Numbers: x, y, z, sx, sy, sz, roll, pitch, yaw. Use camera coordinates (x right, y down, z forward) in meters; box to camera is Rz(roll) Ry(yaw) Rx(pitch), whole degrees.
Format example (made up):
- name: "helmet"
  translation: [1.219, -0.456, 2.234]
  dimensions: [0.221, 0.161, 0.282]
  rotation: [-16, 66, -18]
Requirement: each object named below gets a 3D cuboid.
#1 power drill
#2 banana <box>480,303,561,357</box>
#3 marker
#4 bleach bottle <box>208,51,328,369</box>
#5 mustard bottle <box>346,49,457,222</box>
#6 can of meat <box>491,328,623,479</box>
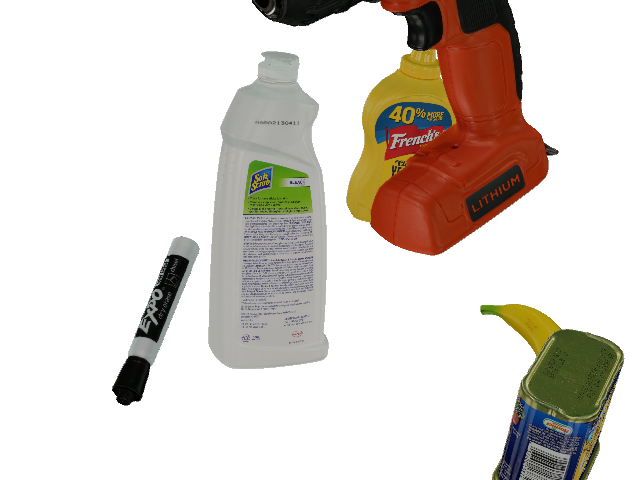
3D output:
- name: "power drill"
  translation: [0.052, -0.089, 0.520]
  dimensions: [0.184, 0.187, 0.057]
  rotation: [-32, 41, -28]
- name: "banana"
  translation: [0.235, 0.124, 1.137]
  dimensions: [0.069, 0.037, 0.198]
  rotation: [-25, 34, 3]
- name: "marker"
  translation: [-0.104, 0.050, 0.674]
  dimensions: [0.020, 0.121, 0.020]
  rotation: [11, -36, 8]
- name: "bleach bottle"
  translation: [-0.035, -0.024, 0.855]
  dimensions: [0.102, 0.251, 0.068]
  rotation: [-4, 22, -24]
- name: "mustard bottle"
  translation: [0.088, -0.110, 1.076]
  dimensions: [0.096, 0.192, 0.058]
  rotation: [3, 28, -12]
- name: "can of meat"
  translation: [0.160, 0.118, 0.714]
  dimensions: [0.057, 0.084, 0.102]
  rotation: [20, 34, 20]
